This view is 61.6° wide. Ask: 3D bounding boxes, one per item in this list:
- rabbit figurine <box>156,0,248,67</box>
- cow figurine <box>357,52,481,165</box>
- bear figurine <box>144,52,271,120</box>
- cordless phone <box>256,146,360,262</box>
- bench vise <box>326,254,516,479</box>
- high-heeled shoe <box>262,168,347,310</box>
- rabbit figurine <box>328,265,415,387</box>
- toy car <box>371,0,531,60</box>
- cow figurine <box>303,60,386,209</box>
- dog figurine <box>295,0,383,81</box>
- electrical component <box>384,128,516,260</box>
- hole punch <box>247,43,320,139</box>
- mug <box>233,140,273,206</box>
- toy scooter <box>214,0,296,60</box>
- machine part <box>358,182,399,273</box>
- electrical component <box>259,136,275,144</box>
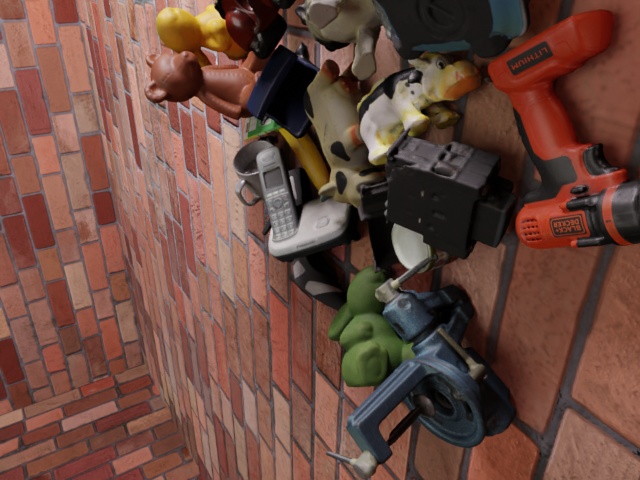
[{"bbox_3d":[-0.207,-0.369,0.949,0.122,0.173,0.162,58,144,19],"label":"rabbit figurine"},{"bbox_3d":[0.106,-0.161,0.604,0.167,0.068,0.098,-41,64,50],"label":"cow figurine"},{"bbox_3d":[-0.184,-0.276,0.894,0.132,0.196,0.120,-45,41,47],"label":"bear figurine"},{"bbox_3d":[-0.023,-0.068,0.829,0.147,0.088,0.184,-18,85,27],"label":"cordless phone"},{"bbox_3d":[0.109,0.160,0.612,0.223,0.240,0.129,57,148,-2],"label":"bench vise"},{"bbox_3d":[-0.002,-0.003,0.914,0.249,0.086,0.145,44,112,16],"label":"high-heeled shoe"},{"bbox_3d":[0.082,0.126,0.789,0.159,0.121,0.170,140,129,-67],"label":"rabbit figurine"},{"bbox_3d":[0.128,-0.233,0.493,0.162,0.103,0.109,12,143,53],"label":"toy car"},{"bbox_3d":[0.034,-0.130,0.736,0.127,0.085,0.195,-31,80,55],"label":"cow figurine"},{"bbox_3d":[0.054,-0.291,0.625,0.121,0.172,0.191,54,-167,-31],"label":"dog figurine"},{"bbox_3d":[0.136,-0.045,0.571,0.134,0.058,0.114,24,148,25],"label":"electrical component"},{"bbox_3d":[-0.060,-0.228,0.800,0.116,0.092,0.142,44,112,39],"label":"hole punch"},{"bbox_3d":[-0.105,-0.105,0.968,0.081,0.109,0.107,14,153,29],"label":"mug"},{"bbox_3d":[-0.100,-0.322,0.702,0.135,0.075,0.184,34,163,-8],"label":"toy scooter"},{"bbox_3d":[0.087,-0.021,0.706,0.039,0.084,0.138,51,154,45],"label":"machine part"},{"bbox_3d":[-0.103,-0.162,1.027,0.094,0.021,0.063,-22,86,61],"label":"electrical component"}]
